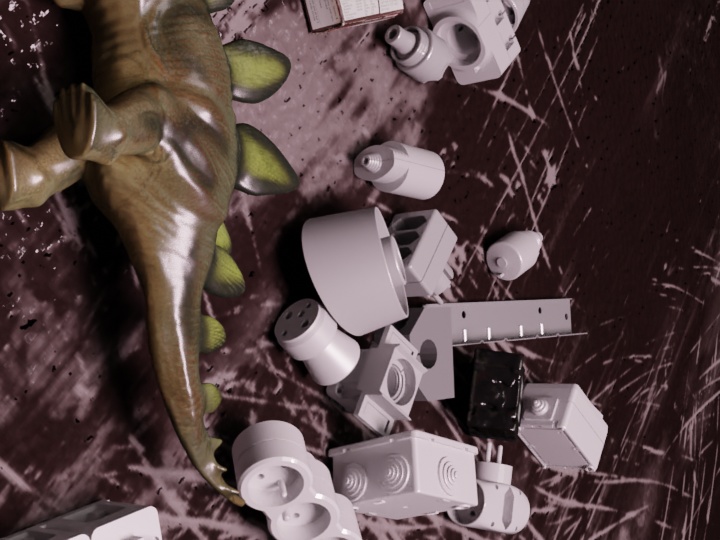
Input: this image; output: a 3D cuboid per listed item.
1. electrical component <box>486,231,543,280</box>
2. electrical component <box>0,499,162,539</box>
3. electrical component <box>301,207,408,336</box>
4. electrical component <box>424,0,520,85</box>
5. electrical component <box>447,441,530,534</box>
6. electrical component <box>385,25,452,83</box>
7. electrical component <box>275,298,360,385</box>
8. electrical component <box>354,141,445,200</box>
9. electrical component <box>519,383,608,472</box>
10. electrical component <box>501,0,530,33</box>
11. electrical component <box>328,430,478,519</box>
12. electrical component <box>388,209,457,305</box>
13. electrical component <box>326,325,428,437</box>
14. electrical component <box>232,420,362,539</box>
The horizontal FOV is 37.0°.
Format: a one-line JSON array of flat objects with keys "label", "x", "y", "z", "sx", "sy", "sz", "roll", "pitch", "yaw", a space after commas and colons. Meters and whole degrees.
[{"label": "electrical component", "x": 0.156, "y": -0.019, "z": 1.054, "sx": 0.078, "sy": 0.040, "sz": 0.040, "roll": -31, "pitch": 110, "yaw": -47}, {"label": "electrical component", "x": -0.181, "y": 0.199, "z": 0.615, "sx": 0.150, "sy": 0.062, "sz": 0.089, "roll": -13, "pitch": 97, "yaw": -50}, {"label": "electrical component", "x": 0.000, "y": 0.000, "z": 0.837, "sx": 0.099, "sy": 0.064, "sz": 0.099, "roll": -16, "pitch": 90, "yaw": -82}, {"label": "electrical component", "x": 0.103, "y": -0.224, "z": 1.002, "sx": 0.055, "sy": 0.050, "sz": 0.089, "roll": -52, "pitch": 124, "yaw": -39}, {"label": "electrical component", "x": 0.120, "y": 0.199, "z": 0.988, "sx": 0.077, "sy": 0.043, "sz": 0.079, "roll": 24, "pitch": 69, "yaw": -47}, {"label": "electrical component", "x": 0.047, "y": -0.192, "z": 0.938, "sx": 0.062, "sy": 0.043, "sz": 0.043, "roll": 24, "pitch": 69, "yaw": -45}, {"label": "electrical component", "x": -0.033, "y": 0.054, "z": 0.818, "sx": 0.055, "sy": 0.045, "sz": 0.045, "roll": 50, "pitch": 51, "yaw": -34}, {"label": "electrical component", "x": 0.030, "y": -0.086, "z": 0.908, "sx": 0.081, "sy": 0.043, "sz": 0.043, "roll": 7, "pitch": 81, "yaw": -50}, {"label": "electrical component", "x": 0.198, "y": 0.150, "z": 1.071, "sx": 0.096, "sy": 0.062, "sz": 0.061, "roll": 50, "pitch": 51, "yaw": -35}, {"label": "electrical component", "x": 0.135, "y": -0.258, "z": 1.041, "sx": 0.055, "sy": 0.055, "sz": 0.047, "roll": 59, "pitch": 43, "yaw": -28}, {"label": "electrical component", "x": 0.036, "y": 0.165, "z": 0.850, "sx": 0.100, "sy": 0.100, "sz": 0.048, "roll": 24, "pitch": 56, "yaw": -47}, {"label": "electrical component", "x": 0.055, "y": -0.002, "z": 0.926, "sx": 0.076, "sy": 0.047, "sz": 0.065, "roll": 50, "pitch": 51, "yaw": -34}, {"label": "electrical component", "x": 0.011, "y": 0.089, "z": 0.853, "sx": 0.042, "sy": 0.064, "sz": 0.081, "roll": 45, "pitch": 54, "yaw": -37}, {"label": "electrical component", "x": -0.047, "y": 0.157, "z": 0.787, "sx": 0.138, "sy": 0.052, "sz": 0.073, "roll": 60, "pitch": 6, "yaw": -36}]
